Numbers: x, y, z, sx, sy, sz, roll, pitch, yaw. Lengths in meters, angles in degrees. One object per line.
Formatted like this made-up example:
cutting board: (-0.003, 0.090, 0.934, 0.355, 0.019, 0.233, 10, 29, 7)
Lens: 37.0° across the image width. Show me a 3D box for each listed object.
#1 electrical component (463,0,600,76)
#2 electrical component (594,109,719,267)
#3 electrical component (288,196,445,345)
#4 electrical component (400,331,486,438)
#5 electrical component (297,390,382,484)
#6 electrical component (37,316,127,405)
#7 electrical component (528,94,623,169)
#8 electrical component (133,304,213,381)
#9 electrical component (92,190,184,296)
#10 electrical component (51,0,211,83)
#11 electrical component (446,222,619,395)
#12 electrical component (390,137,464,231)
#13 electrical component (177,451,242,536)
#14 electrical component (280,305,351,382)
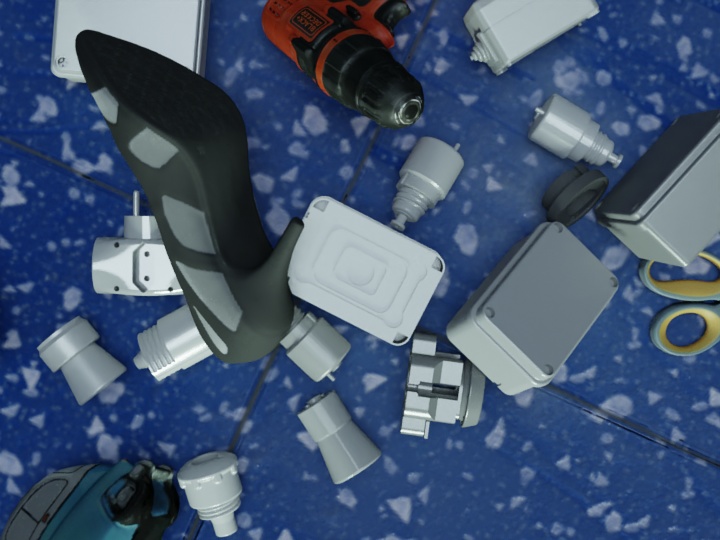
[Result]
electrical component: (0.120, -0.192, 0.811, 0.096, 0.061, 0.061, -31, 93, 0)
electrical component: (0.241, -0.061, 0.798, 0.056, 0.108, 0.108, 42, 91, -6)
electrical component: (0.000, 0.000, 0.820, 0.113, 0.057, 0.078, 27, 92, -3)
electrical component: (0.065, 0.090, 0.827, 0.057, 0.058, 0.078, 8, 93, 1)
electrical component: (-0.019, 0.127, 0.835, 0.044, 0.044, 0.065, -33, 89, 0)
electrical component: (-0.213, 0.069, 0.823, 0.045, 0.045, 0.055, -39, 93, 1)
electrical component: (0.166, -0.103, 0.828, 0.078, 0.040, 0.040, 30, 92, -3)
electrical component: (-0.136, 0.052, 0.825, 0.081, 0.043, 0.043, -29, 93, 0)
electrical component: (-0.162, -0.021, 0.821, 0.077, 0.043, 0.079, 1, 93, -2)
electrical component: (-0.169, -0.192, 0.805, 0.109, 0.056, 0.108, 5, 93, -2)
electrical component: (0.130, 0.028, 0.803, 0.078, 0.057, 0.113, 44, 63, -3)
electrical component: (0.047, -0.065, 0.819, 0.040, 0.040, 0.078, 32, 76, -3)
electrical component: (-0.112, 0.174, 0.833, 0.048, 0.048, 0.062, -15, 100, -1)
electrical component: (-0.043, 0.051, 0.830, 0.078, 0.040, 0.040, 44, 91, -3)
